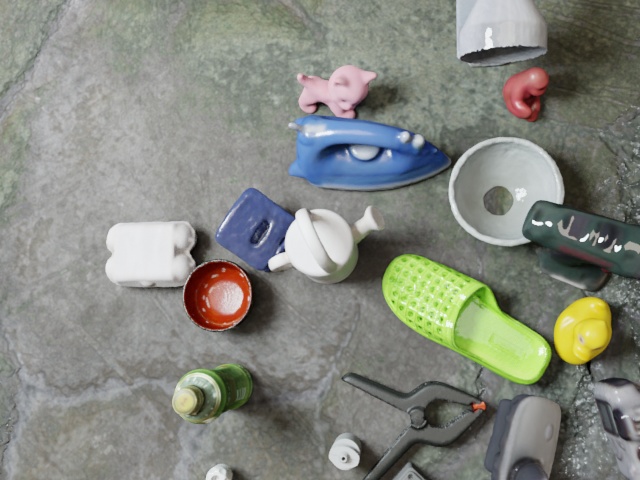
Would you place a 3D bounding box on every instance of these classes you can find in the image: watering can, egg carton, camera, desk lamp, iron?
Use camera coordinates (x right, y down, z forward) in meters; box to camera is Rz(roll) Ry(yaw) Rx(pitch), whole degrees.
[{"bbox_3d":[0.007,0.001,0.833,0.173,0.194,0.101,-45,79,-2],"label":"watering can"},{"bbox_3d":[-0.272,0.024,0.925,0.150,0.069,0.107,-2,81,6],"label":"egg carton"},{"bbox_3d":[0.473,0.254,0.788,0.136,0.101,0.143,-15,80,4],"label":"camera"},{"bbox_3d":[0.258,-0.336,0.847,0.118,0.213,0.203,-1,81,7],"label":"desk lamp"},{"bbox_3d":[0.076,-0.146,0.875,0.258,0.141,0.119,4,82,7],"label":"iron"}]

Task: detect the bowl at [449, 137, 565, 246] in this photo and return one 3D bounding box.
[{"bbox_3d":[0.277,-0.067,0.874,0.167,0.075,0.167,-1,81,6],"label":"bowl"}]

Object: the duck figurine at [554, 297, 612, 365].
[{"bbox_3d":[0.388,0.131,0.825,0.077,0.086,0.104,28,85,10],"label":"duck figurine"}]

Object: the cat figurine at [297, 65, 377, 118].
[{"bbox_3d":[0.025,-0.242,0.908,0.127,0.118,0.067,13,83,9],"label":"cat figurine"}]

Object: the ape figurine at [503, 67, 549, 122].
[{"bbox_3d":[0.325,-0.235,0.886,0.078,0.092,0.076,-41,79,-1],"label":"ape figurine"}]

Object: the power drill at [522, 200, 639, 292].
[{"bbox_3d":[0.383,0.018,0.780,0.229,0.208,0.076,22,84,10],"label":"power drill"}]

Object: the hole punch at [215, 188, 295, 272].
[{"bbox_3d":[-0.094,-0.015,0.900,0.101,0.091,0.109,33,86,11],"label":"hole punch"}]

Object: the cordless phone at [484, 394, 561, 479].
[{"bbox_3d":[0.287,0.286,0.761,0.094,0.185,0.148,11,83,9],"label":"cordless phone"}]
